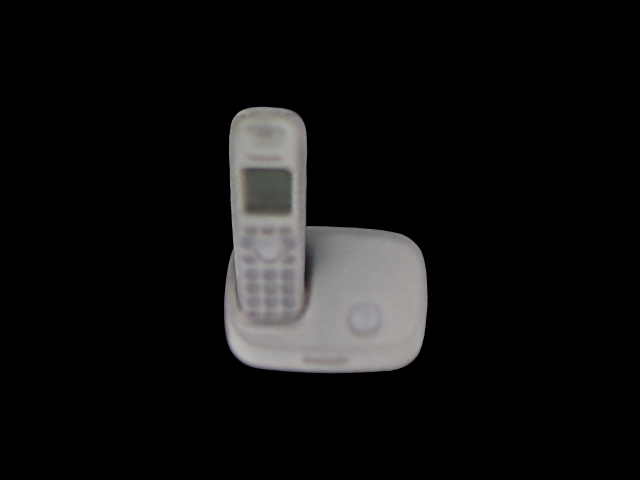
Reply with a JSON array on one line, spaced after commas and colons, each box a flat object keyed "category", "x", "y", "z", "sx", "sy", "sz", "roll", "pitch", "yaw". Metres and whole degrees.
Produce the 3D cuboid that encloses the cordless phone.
[{"category": "cordless phone", "x": 0.004, "y": 0.001, "z": 0.400, "sx": 0.147, "sy": 0.185, "sz": 0.094, "roll": 0, "pitch": 32, "yaw": 0}]
